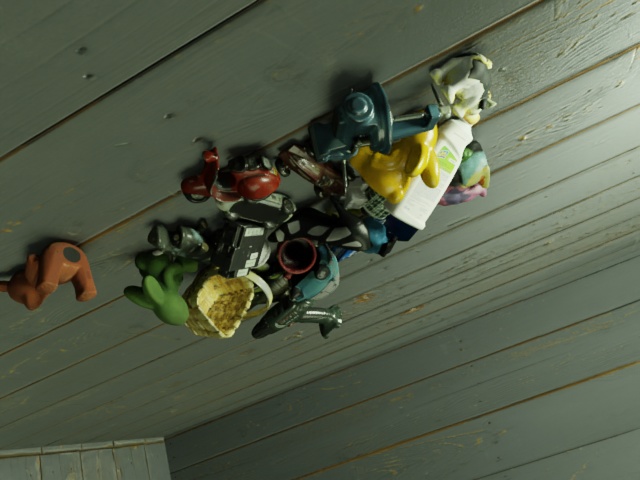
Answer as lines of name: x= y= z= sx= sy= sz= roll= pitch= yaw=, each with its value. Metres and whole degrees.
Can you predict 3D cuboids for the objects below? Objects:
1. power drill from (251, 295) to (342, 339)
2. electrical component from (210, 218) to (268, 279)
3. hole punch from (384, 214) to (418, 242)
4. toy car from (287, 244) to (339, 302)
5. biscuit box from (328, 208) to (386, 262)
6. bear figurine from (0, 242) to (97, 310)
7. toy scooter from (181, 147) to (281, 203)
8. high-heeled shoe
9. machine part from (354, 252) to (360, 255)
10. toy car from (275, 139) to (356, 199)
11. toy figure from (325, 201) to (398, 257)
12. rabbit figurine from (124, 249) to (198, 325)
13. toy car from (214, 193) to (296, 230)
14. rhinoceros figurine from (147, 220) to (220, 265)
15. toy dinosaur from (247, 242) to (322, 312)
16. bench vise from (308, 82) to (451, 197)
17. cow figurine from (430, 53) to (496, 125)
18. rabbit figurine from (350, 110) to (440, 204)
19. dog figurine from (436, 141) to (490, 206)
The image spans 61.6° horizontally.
power drill: x=-0.056 y=0.223 z=1.519 sx=0.207 sy=0.086 sz=0.232 roll=20 pitch=131 yaw=-29
electrical component: x=-0.177 y=0.019 z=1.171 sx=0.115 sy=0.058 sz=0.134 roll=-1 pitch=112 yaw=-62
hole punch: x=0.190 y=-0.051 z=1.361 sx=0.116 sy=0.092 sz=0.142 roll=-7 pitch=158 yaw=-17
toy car: x=-0.005 y=0.098 z=1.360 sx=0.103 sy=0.109 sz=0.161 roll=34 pitch=107 yaw=-26
biscuit box: x=0.088 y=-0.018 z=1.371 sx=0.059 sy=0.063 sz=0.202 roll=-21 pitch=161 yaw=-31
bear figurine: x=-0.555 y=0.092 z=1.074 sx=0.196 sy=0.132 sz=0.120 roll=-34 pitch=146 yaw=20
toy scooter: x=-0.159 y=-0.120 z=0.965 sx=0.184 sy=0.075 sz=0.135 roll=-8 pitch=154 yaw=-13
high-heeled shoe: x=-0.002 y=-0.004 z=1.211 sx=0.249 sy=0.145 sz=0.086 roll=-28 pitch=-172 yaw=38
machine part: x=0.112 y=0.007 z=1.493 sx=0.084 sy=0.039 sz=0.138 roll=-11 pitch=158 yaw=-5
toy car: x=-0.006 y=-0.134 z=1.064 sx=0.089 sy=0.053 sz=0.202 roll=-26 pitch=154 yaw=24
toy figure: x=0.087 y=-0.022 z=1.238 sx=0.089 sy=0.180 sz=0.082 roll=-58 pitch=159 yaw=13
rabbit figurine: x=-0.344 y=0.106 z=1.202 sx=0.121 sy=0.170 sz=0.159 roll=-31 pitch=154 yaw=27
toy car: x=-0.129 y=-0.071 z=1.118 sx=0.073 sy=0.056 sz=0.201 roll=-37 pitch=152 yaw=25
rhinoceros figurine: x=-0.286 y=0.006 z=1.161 sx=0.112 sy=0.073 sz=0.190 roll=-16 pitch=161 yaw=23
toy dinosaur: x=-0.134 y=0.124 z=1.497 sx=0.198 sy=0.105 sz=0.471 roll=14 pitch=132 yaw=-39
bench vise: x=0.106 y=-0.194 z=0.942 sx=0.241 sy=0.129 sz=0.223 roll=-11 pitch=159 yaw=-6
cow figurine: x=0.271 y=-0.271 z=0.960 sx=0.098 sy=0.068 sz=0.167 roll=-35 pitch=154 yaw=20
rabbit figurine: x=0.161 y=-0.166 z=1.035 sx=0.122 sy=0.162 sz=0.173 roll=20 pitch=120 yaw=-38
dog figurine: x=0.266 y=-0.127 z=1.226 sx=0.219 sy=0.108 sz=0.191 roll=-19 pitch=158 yaw=6
